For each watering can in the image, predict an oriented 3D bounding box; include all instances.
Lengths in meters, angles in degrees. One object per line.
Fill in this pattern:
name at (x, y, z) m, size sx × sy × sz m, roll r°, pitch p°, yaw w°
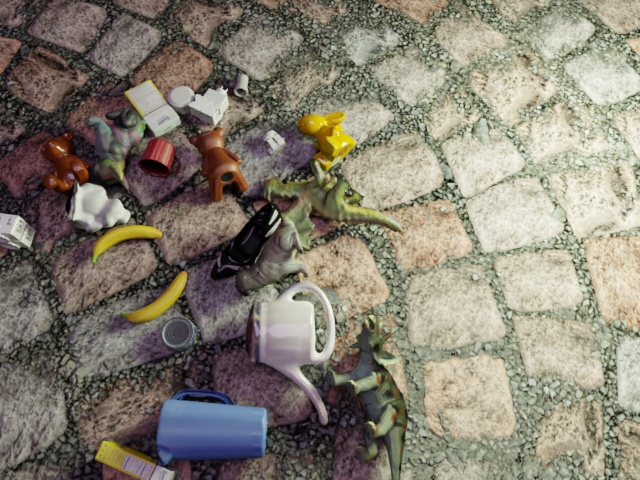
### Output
watering can at (-0.073, 0.274, 1.283) m, size 0.224 × 0.102 × 0.353 m, roll 1°, pitch 69°, yaw -3°

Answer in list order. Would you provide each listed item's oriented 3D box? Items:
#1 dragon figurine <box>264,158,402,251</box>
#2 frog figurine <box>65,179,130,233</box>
dragon figurine at (0.004, -0.074, 1.462) m, size 0.413 × 0.121 × 0.243 m, roll 39°, pitch 87°, yaw 15°
frog figurine at (-0.616, -0.087, 1.433) m, size 0.159 × 0.120 × 0.140 m, roll 13°, pitch 51°, yaw -37°
